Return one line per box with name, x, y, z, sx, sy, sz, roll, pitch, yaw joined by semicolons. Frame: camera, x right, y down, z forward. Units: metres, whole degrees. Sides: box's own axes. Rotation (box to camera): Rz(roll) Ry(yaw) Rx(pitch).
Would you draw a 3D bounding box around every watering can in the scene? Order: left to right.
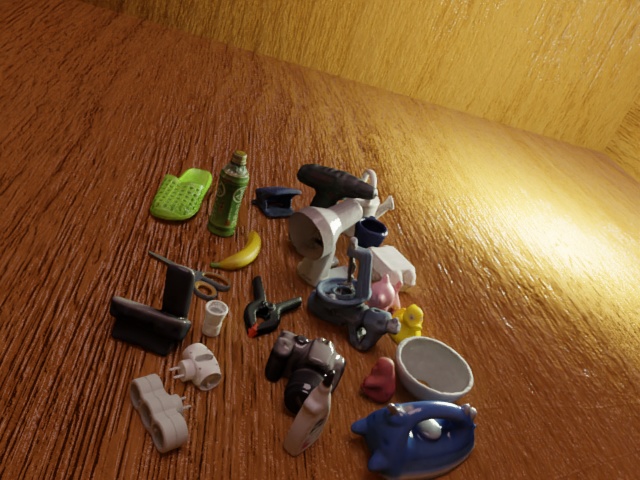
watering can;0.125;-0.111;1.634;0.173;0.194;0.100;-4;37;-35

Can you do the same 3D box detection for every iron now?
iron;0.194;0.331;1.007;0.259;0.141;0.118;4;34;-26

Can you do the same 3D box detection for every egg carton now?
egg carton;0.177;0.074;1.489;0.107;0.069;0.150;-6;39;-38

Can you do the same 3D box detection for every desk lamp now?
desk lamp;0.012;0.005;1.357;0.117;0.213;0.204;38;34;28

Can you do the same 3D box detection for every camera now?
camera;-0.031;0.243;1.054;0.143;0.101;0.137;22;30;3

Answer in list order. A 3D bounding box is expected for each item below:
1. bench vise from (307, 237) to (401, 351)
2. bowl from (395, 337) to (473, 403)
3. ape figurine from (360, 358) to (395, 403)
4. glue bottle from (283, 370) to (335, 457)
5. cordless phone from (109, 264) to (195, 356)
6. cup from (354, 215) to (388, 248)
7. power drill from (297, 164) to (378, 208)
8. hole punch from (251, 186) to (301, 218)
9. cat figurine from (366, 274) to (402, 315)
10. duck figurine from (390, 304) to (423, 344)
bench vise;0.090;0.110;1.226;0.207;0.220;0.121;23;30;4
bowl;0.222;0.280;1.175;0.167;0.075;0.167;15;30;-9
ape figurine;0.119;0.266;1.117;0.078;0.092;0.076;-5;39;-37
glue bottle;-0.008;0.277;0.940;0.037;0.173;0.078;34;32;22
cordless phone;-0.297;0.104;1.035;0.147;0.185;0.094;18;30;-4
cup;0.129;-0.009;1.569;0.092;0.095;0.118;18;30;-5
power drill;0.028;-0.099;1.541;0.229;0.208;0.076;31;31;18
hole punch;-0.123;-0.124;1.607;0.109;0.091;0.100;-7;39;-38
cat figurine;0.150;0.130;1.333;0.067;0.118;0.128;38;34;28
duck figurine;0.204;0.185;1.307;0.078;0.086;0.104;10;31;-17
